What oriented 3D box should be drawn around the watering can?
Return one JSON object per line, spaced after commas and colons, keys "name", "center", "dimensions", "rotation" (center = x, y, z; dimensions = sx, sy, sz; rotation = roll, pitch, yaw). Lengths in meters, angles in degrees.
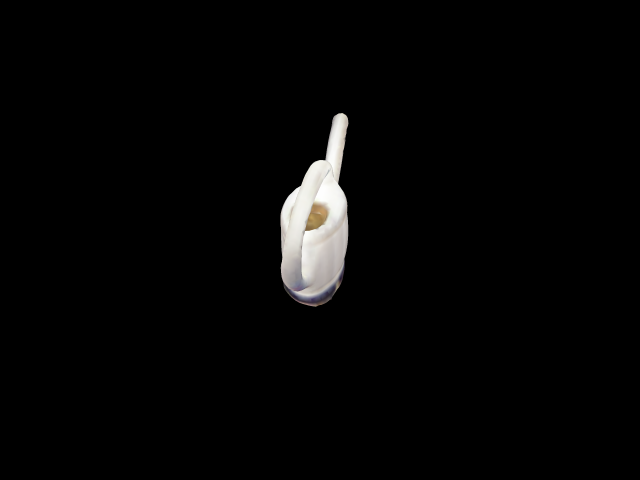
{"name": "watering can", "center": [0.003, -0.043, 0.850], "dimensions": [0.104, 0.219, 0.356], "rotation": [10, 44, 11]}
